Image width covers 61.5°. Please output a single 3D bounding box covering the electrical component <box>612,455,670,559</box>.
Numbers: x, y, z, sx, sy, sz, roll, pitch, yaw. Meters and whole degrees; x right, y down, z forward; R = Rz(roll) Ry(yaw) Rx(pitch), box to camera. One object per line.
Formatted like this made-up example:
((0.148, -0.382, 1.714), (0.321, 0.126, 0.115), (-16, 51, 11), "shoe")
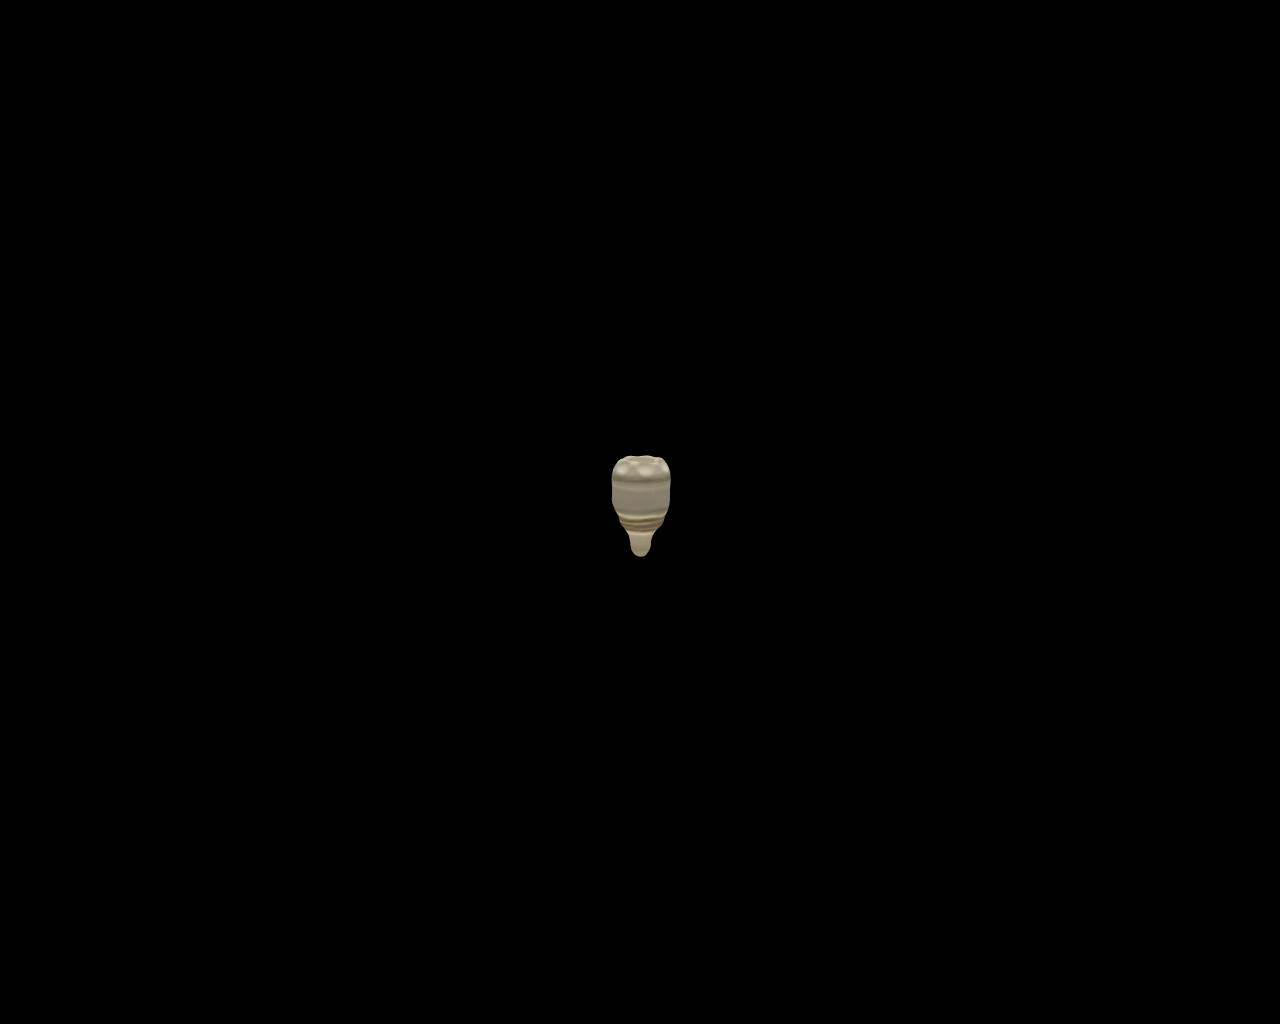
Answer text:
((0.001, -0.003, 0.650), (0.035, 0.061, 0.035), (0, 11, 0), "electrical component")
